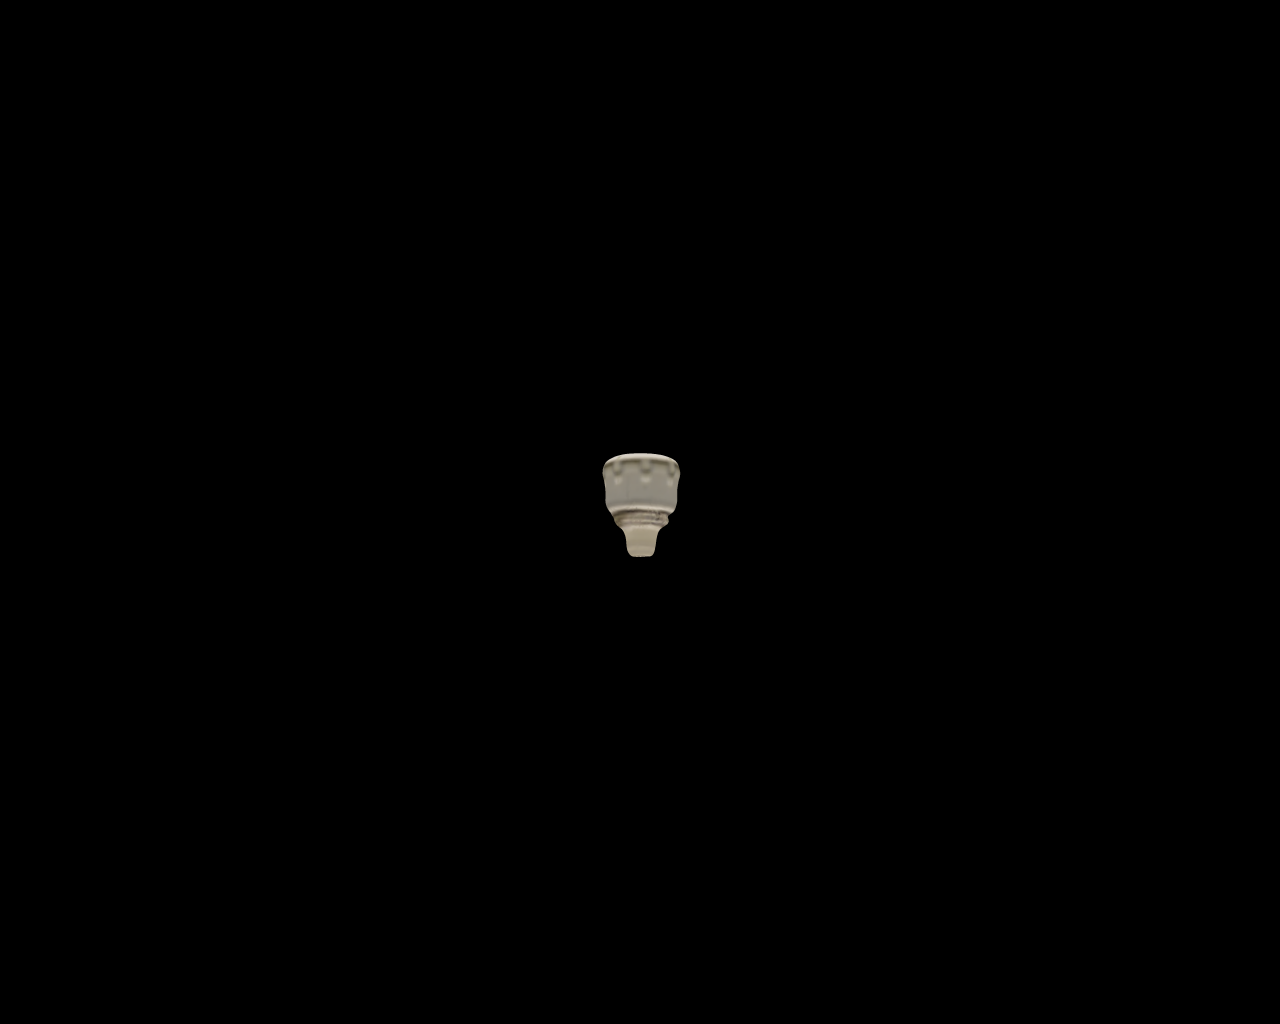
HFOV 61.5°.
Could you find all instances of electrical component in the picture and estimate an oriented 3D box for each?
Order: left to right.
[{"bbox_3d":[0.001,-0.003,0.650,0.048,0.062,0.048,0,-10,0],"label":"electrical component"}]
